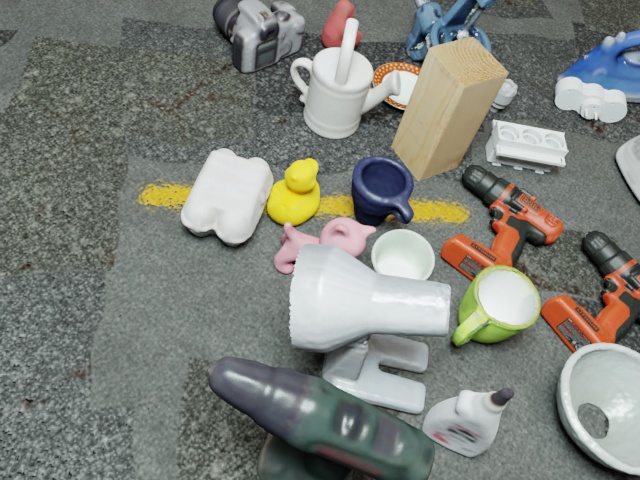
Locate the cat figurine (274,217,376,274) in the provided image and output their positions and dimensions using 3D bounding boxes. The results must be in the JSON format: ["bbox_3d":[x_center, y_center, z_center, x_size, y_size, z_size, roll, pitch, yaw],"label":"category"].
[{"bbox_3d":[0.007,0.003,0.786,0.128,0.118,0.067,13,55,-3],"label":"cat figurine"}]

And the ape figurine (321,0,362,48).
[{"bbox_3d":[0.042,-0.410,1.084,0.076,0.092,0.077,-17,62,-21],"label":"ape figurine"}]

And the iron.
[{"bbox_3d":[0.618,-0.364,1.142,0.259,0.141,0.118,-3,57,-13],"label":"iron"}]

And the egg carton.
[{"bbox_3d":[-0.131,-0.063,0.831,0.107,0.069,0.150,16,55,-1],"label":"egg carton"}]

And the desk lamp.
[{"bbox_3d":[0.056,0.102,0.671,0.203,0.213,0.118,13,55,-2],"label":"desk lamp"}]

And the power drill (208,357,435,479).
[{"bbox_3d":[-0.009,0.205,0.592,0.229,0.208,0.075,18,55,1],"label":"power drill"}]

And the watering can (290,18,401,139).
[{"bbox_3d":[0.043,-0.265,0.925,0.173,0.194,0.101,-4,57,-14],"label":"watering can"}]

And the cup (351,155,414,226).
[{"bbox_3d":[0.093,-0.055,0.856,0.092,0.095,0.117,-25,65,-25],"label":"cup"}]

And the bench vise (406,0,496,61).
[{"bbox_3d":[0.233,-0.389,1.031,0.122,0.220,0.207,-36,70,-29],"label":"bench vise"}]

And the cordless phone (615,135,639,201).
[{"bbox_3d":[0.605,-0.152,0.972,0.094,0.185,0.147,-4,58,-14],"label":"cordless phone"}]

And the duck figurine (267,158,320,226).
[{"bbox_3d":[-0.035,-0.078,0.850,0.077,0.086,0.105,30,56,9],"label":"duck figurine"}]

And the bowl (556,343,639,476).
[{"bbox_3d":[0.374,0.223,0.741,0.167,0.075,0.167,6,56,-8],"label":"bowl"}]

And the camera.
[{"bbox_3d":[-0.118,-0.395,1.036,0.143,0.101,0.136,-33,68,-28],"label":"camera"}]

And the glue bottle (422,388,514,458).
[{"bbox_3d":[0.178,0.201,0.655,0.078,0.173,0.037,22,55,4],"label":"glue bottle"}]
